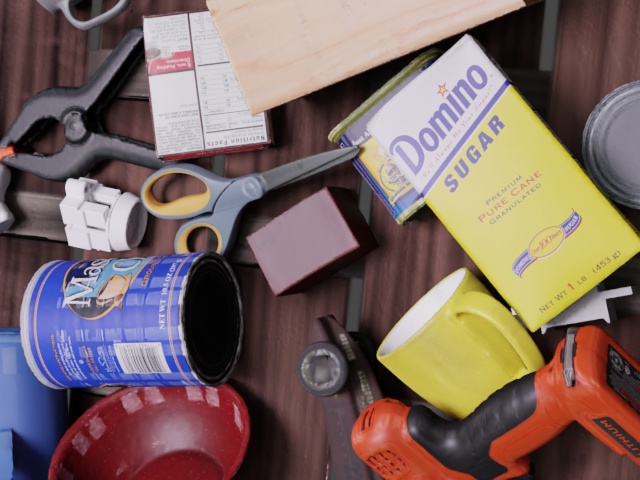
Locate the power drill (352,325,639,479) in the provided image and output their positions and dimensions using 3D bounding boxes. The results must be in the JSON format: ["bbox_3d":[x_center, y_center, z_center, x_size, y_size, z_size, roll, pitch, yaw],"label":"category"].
[{"bbox_3d":[0.140,0.145,0.688,0.184,0.057,0.188,41,127,-19],"label":"power drill"}]

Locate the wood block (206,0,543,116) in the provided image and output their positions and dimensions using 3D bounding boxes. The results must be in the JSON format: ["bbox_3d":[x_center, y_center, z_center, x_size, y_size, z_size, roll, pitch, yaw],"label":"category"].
[{"bbox_3d":[0.040,-0.167,0.734,0.206,0.090,0.090,-18,99,27],"label":"wood block"}]

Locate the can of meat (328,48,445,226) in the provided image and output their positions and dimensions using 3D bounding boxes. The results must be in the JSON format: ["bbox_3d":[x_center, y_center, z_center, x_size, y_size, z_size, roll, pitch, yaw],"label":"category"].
[{"bbox_3d":[0.072,-0.072,0.762,0.102,0.057,0.084,-40,80,18],"label":"can of meat"}]

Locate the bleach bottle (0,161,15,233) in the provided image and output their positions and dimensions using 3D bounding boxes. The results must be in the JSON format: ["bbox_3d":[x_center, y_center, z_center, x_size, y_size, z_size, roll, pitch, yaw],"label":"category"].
[{"bbox_3d":[-0.333,-0.118,0.919,0.103,0.068,0.251,-36,81,19],"label":"bleach bottle"}]

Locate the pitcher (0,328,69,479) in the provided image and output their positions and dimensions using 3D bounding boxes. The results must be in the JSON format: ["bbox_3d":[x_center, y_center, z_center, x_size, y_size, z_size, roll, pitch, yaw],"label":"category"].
[{"bbox_3d":[-0.259,0.194,0.856,0.149,0.144,0.243,-2,87,28],"label":"pitcher"}]

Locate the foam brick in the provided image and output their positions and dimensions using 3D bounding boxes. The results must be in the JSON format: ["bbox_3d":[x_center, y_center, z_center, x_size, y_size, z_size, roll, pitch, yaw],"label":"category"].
[{"bbox_3d":[-0.005,0.001,0.797,0.078,0.051,0.053,-31,80,19],"label":"foam brick"}]

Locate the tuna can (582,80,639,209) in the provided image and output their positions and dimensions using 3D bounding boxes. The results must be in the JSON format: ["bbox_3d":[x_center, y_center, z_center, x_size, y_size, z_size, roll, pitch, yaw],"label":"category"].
[{"bbox_3d":[0.221,-0.063,0.714,0.086,0.033,0.086,1,92,22],"label":"tuna can"}]

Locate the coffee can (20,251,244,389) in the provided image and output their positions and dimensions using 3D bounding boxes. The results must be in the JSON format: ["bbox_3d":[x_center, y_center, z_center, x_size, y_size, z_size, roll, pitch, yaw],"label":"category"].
[{"bbox_3d":[-0.143,0.063,0.826,0.140,0.102,0.103,-4,90,21],"label":"coffee can"}]

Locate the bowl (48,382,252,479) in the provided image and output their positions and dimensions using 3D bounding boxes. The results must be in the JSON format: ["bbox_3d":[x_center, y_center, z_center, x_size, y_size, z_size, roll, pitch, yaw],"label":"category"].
[{"bbox_3d":[-0.122,0.177,0.817,0.162,0.162,0.055,-2,128,22],"label":"bowl"}]

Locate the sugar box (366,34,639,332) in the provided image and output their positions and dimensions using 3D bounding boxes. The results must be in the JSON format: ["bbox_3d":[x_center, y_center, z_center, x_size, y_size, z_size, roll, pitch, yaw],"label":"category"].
[{"bbox_3d":[0.119,-0.038,0.696,0.093,0.048,0.176,-41,85,16],"label":"sugar box"}]

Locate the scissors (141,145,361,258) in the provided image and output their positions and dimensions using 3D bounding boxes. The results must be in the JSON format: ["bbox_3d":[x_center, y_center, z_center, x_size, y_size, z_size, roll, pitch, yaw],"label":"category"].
[{"bbox_3d":[-0.051,-0.022,0.809,0.202,0.016,0.096,0,111,31],"label":"scissors"}]

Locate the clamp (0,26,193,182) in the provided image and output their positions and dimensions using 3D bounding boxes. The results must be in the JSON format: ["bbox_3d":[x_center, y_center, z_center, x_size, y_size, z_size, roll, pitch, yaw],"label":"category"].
[{"bbox_3d":[-0.185,-0.086,0.873,0.172,0.039,0.120,-26,80,20],"label":"clamp"}]

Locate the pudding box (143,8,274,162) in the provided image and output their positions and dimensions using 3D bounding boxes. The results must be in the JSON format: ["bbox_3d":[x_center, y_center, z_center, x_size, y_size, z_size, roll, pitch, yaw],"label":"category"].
[{"bbox_3d":[-0.086,-0.120,0.820,0.090,0.039,0.113,-7,91,1],"label":"pudding box"}]
